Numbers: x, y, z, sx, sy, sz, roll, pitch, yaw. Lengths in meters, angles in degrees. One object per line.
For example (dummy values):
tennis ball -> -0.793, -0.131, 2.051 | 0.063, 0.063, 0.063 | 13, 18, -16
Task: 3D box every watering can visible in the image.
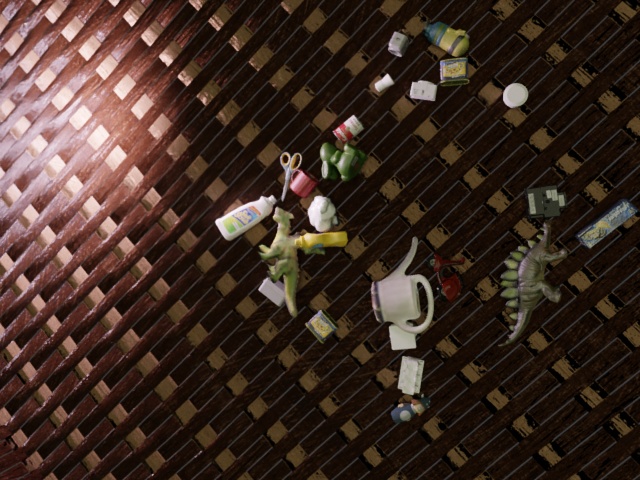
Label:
watering can -> 0.294, 0.172, 1.893 | 0.224, 0.103, 0.352 | -11, 75, 14

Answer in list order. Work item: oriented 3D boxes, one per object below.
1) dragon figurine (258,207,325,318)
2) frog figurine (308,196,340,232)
dragon figurine -> -0.093, 0.063, 1.967 | 0.243, 0.121, 0.414 | -28, 76, -4
frog figurine -> 0.006, -0.097, 1.928 | 0.122, 0.160, 0.137 | 0, 91, 15
